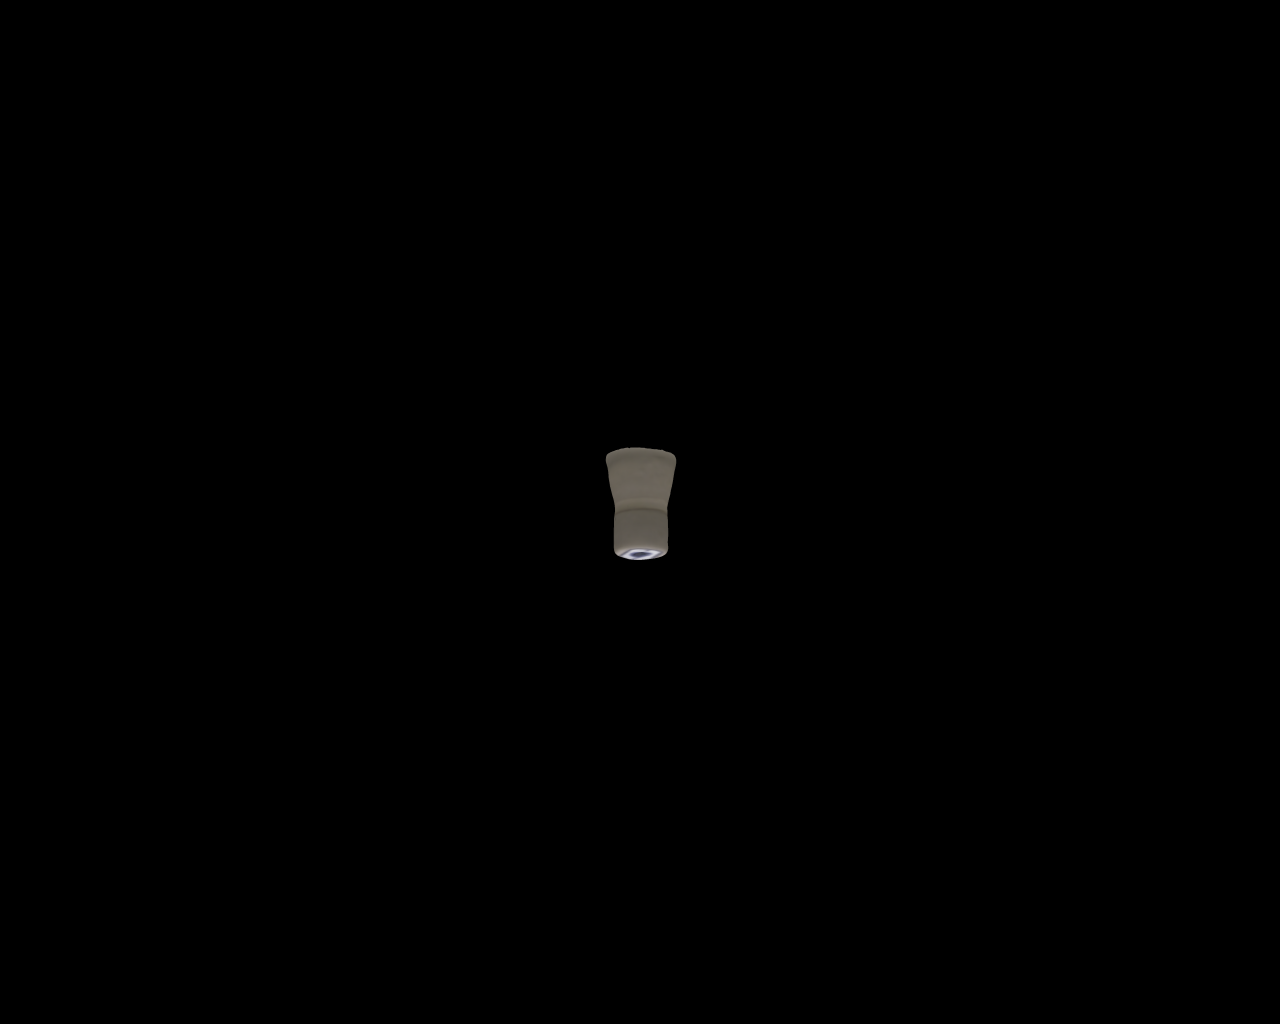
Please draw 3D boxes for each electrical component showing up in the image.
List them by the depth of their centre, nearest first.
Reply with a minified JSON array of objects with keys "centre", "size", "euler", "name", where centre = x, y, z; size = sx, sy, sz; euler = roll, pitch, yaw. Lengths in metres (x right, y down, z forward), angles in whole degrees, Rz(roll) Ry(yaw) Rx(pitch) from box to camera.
[{"centre":[0.001,-0.003,0.650],"size":[0.044,0.065,0.044],"euler":[0,-16,0],"name":"electrical component"}]
